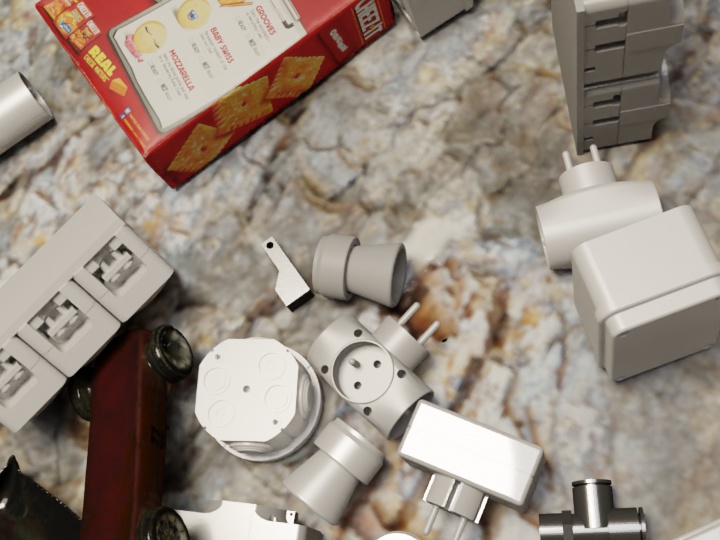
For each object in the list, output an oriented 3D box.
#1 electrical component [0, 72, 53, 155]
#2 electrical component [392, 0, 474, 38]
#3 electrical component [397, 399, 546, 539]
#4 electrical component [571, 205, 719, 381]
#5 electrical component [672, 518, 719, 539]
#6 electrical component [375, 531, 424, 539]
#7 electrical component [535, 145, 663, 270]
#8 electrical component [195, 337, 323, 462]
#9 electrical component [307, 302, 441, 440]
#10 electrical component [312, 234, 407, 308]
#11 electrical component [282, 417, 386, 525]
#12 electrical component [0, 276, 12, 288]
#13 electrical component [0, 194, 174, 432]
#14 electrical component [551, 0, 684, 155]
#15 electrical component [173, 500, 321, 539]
[{"bbox_3d":[-0.283,-0.112,0.827,0.081,0.043,0.043,-35,69,-2],"label":"electrical component"},{"bbox_3d":[0.035,-0.239,0.788,0.057,0.078,0.113,-33,69,2],"label":"electrical component"},{"bbox_3d":[0.064,0.134,0.673,0.083,0.047,0.075,20,77,17],"label":"electrical component"},{"bbox_3d":[0.176,0.018,0.655,0.078,0.113,0.057,-21,66,4],"label":"electrical component"},{"bbox_3d":[0.189,0.214,0.616,0.109,0.056,0.108,-25,69,2],"label":"electrical component"},{"bbox_3d":[0.027,0.184,0.659,0.045,0.055,0.045,-3,71,10],"label":"electrical component"},{"bbox_3d":[0.155,-0.046,0.716,0.077,0.044,0.079,-13,70,7],"label":"electrical component"},{"bbox_3d":[-0.068,0.084,0.714,0.080,0.051,0.080,-3,71,10],"label":"electrical component"},{"bbox_3d":[0.019,0.057,0.708,0.077,0.044,0.079,42,89,21],"label":"electrical component"},{"bbox_3d":[0.000,0.000,0.732,0.055,0.045,0.045,8,74,14],"label":"electrical component"},{"bbox_3d":[-0.016,0.129,0.692,0.045,0.045,0.055,36,82,20],"label":"electrical component"},{"bbox_3d":[-0.274,0.022,0.781,0.062,0.048,0.048,-23,69,-4],"label":"electrical component"},{"bbox_3d":[-0.205,0.029,0.738,0.150,0.061,0.089,-46,27,-6],"label":"electrical component"},{"bbox_3d":[0.158,-0.163,0.679,0.060,0.186,0.105,-9,70,8],"label":"electrical component"},{"bbox_3d":[-0.075,0.179,0.684,0.089,0.050,0.055,4,73,13],"label":"electrical component"}]
